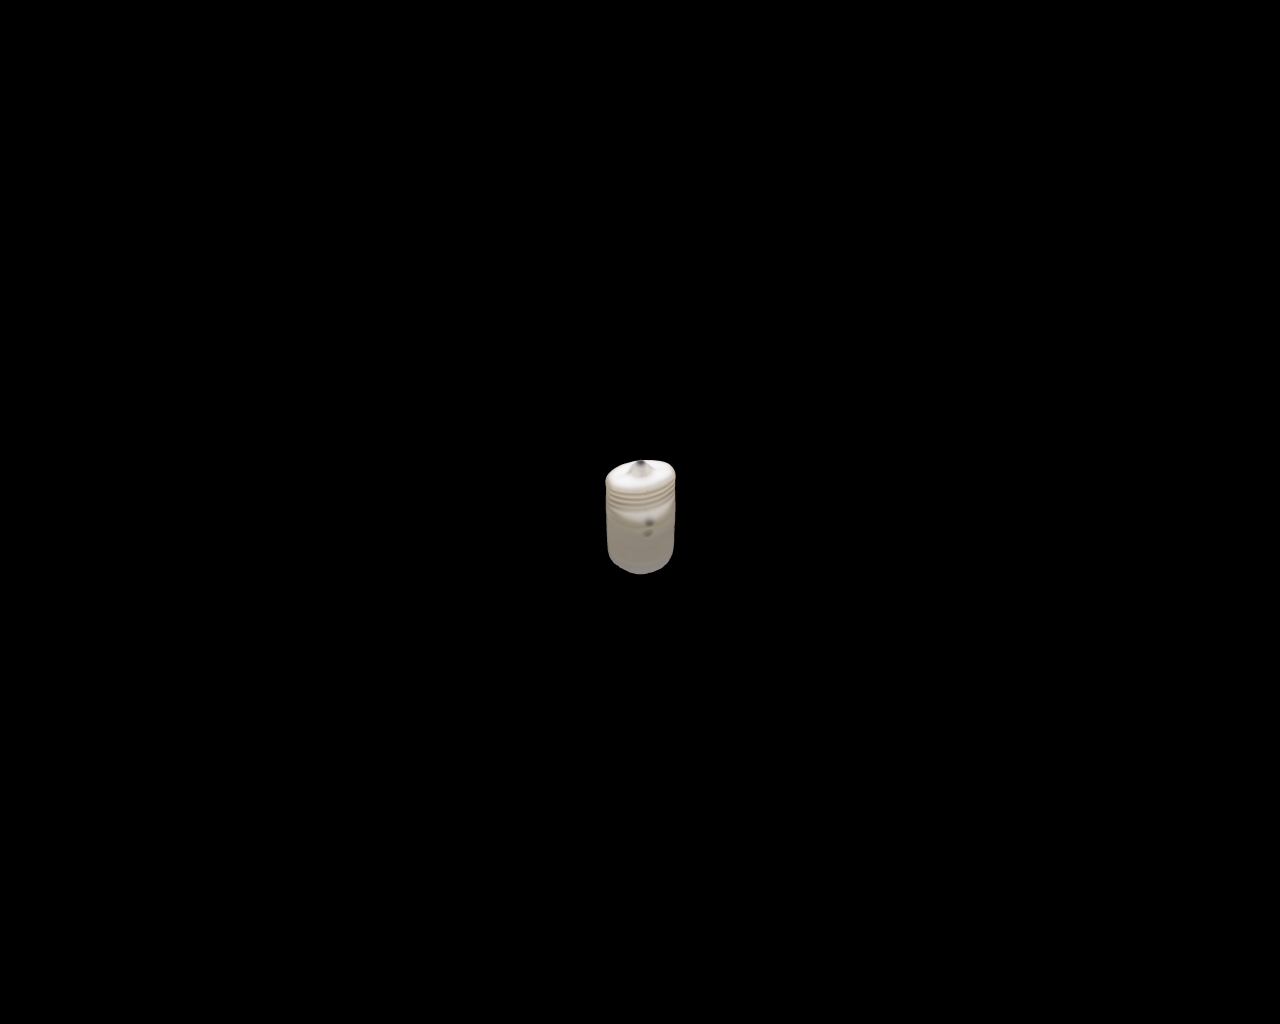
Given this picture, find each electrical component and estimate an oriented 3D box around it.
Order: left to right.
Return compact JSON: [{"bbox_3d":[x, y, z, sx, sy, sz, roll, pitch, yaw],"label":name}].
[{"bbox_3d":[0.001,-0.003,0.650,0.043,0.043,0.080,0,-44,0],"label":"electrical component"}]
